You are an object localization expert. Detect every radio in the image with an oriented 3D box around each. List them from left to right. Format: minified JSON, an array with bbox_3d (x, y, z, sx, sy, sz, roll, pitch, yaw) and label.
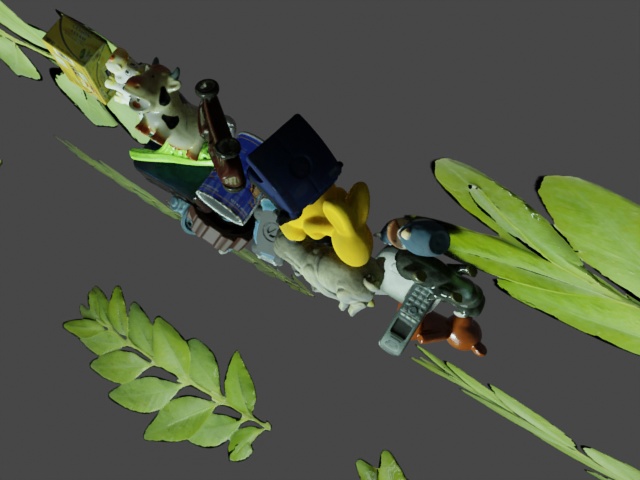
[{"bbox_3d":[-0.301,-0.161,1.213,0.230,0.131,0.073,27,164,27],"label":"radio"}]

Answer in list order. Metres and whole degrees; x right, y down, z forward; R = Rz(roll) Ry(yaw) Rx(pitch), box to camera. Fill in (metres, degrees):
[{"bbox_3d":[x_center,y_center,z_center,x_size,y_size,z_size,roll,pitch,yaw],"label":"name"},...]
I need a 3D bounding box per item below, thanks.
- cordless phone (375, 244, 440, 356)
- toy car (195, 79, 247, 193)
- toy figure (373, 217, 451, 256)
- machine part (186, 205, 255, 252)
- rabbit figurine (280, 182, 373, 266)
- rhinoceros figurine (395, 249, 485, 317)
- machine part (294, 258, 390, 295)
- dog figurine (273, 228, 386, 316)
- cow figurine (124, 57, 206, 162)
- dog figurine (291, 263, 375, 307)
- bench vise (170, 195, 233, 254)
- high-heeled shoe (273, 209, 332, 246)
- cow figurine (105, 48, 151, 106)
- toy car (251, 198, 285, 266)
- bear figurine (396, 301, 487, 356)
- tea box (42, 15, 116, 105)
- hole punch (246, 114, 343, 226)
[{"bbox_3d":[0.143,0.115,1.031,0.147,0.184,0.088,32,171,8],"label":"cordless phone"},{"bbox_3d":[-0.159,-0.164,0.835,0.089,0.053,0.202,86,163,-58],"label":"toy car"},{"bbox_3d":[0.147,-0.007,0.863,0.064,0.058,0.155,47,168,-24],"label":"toy figure"},{"bbox_3d":[-0.228,-0.053,1.272,0.179,0.179,0.056,36,127,-10],"label":"machine part"},{"bbox_3d":[0.031,-0.037,0.904,0.173,0.122,0.162,51,147,12],"label":"rabbit figurine"},{"bbox_3d":[0.213,0.076,0.935,0.190,0.073,0.112,30,160,-17],"label":"rhinoceros figurine"},{"bbox_3d":[0.069,0.072,1.105,0.243,0.079,0.079,5,174,-16],"label":"machine part"},{"bbox_3d":[0.009,0.039,0.969,0.190,0.121,0.172,34,156,-12],"label":"dog figurine"},{"bbox_3d":[-0.263,-0.229,0.944,0.086,0.127,0.194,30,-179,26],"label":"cow figurine"},{"bbox_3d":[0.050,0.071,1.285,0.219,0.108,0.191,26,163,15],"label":"dog figurine"},{"bbox_3d":[-0.288,-0.047,1.459,0.223,0.129,0.241,28,-159,-54],"label":"bench vise"},{"bbox_3d":[-0.002,-0.003,1.145,0.248,0.086,0.145,26,162,-16],"label":"high-heeled shoe"},{"bbox_3d":[-0.336,-0.284,0.989,0.098,0.068,0.167,29,171,-5],"label":"cow figurine"},{"bbox_3d":[-0.091,-0.026,1.247,0.109,0.161,0.103,21,-152,17],"label":"toy car"},{"bbox_3d":[0.267,0.172,1.148,0.196,0.120,0.131,9,122,-2],"label":"bear figurine"},{"bbox_3d":[-0.459,-0.347,1.055,0.098,0.068,0.169,35,168,-3],"label":"tea box"},{"bbox_3d":[-0.039,-0.108,0.795,0.116,0.142,0.092,44,164,7],"label":"hole punch"}]
